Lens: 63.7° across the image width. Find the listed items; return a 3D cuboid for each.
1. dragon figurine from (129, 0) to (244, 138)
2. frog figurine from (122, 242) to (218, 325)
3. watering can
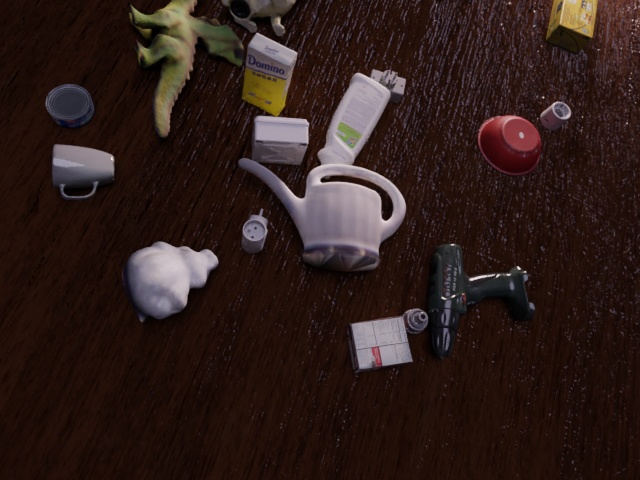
[{"bbox_3d":[-0.279,-0.418,1.120,0.244,0.121,0.413,-12,80,-24],"label":"dragon figurine"},{"bbox_3d":[-0.261,0.064,0.919,0.160,0.120,0.140,-19,55,-5],"label":"frog figurine"},{"bbox_3d":[0.003,-0.051,1.019,0.347,0.102,0.228,7,69,-9],"label":"watering can"}]
